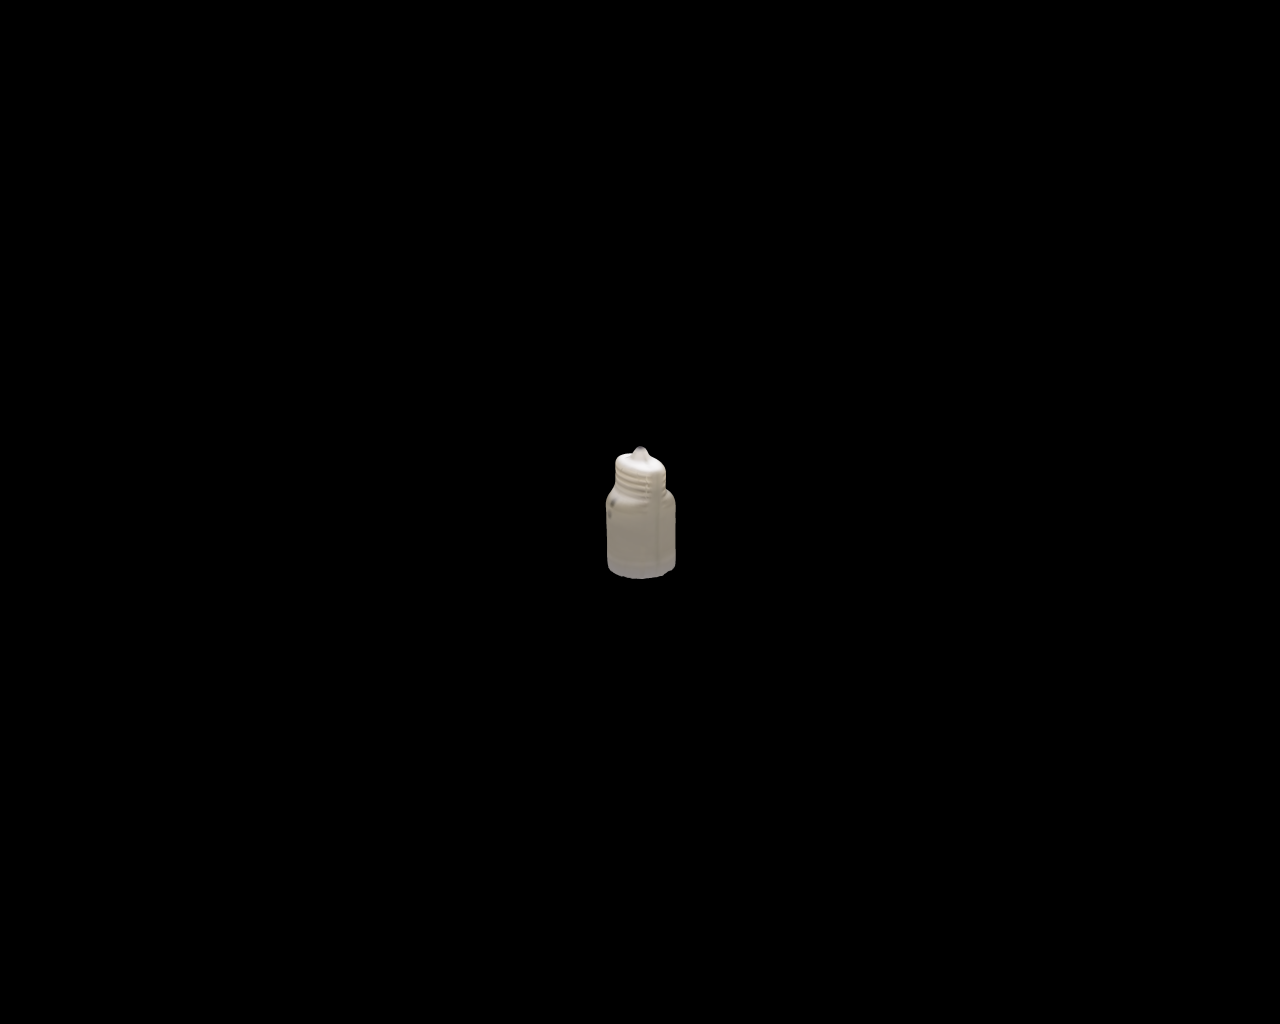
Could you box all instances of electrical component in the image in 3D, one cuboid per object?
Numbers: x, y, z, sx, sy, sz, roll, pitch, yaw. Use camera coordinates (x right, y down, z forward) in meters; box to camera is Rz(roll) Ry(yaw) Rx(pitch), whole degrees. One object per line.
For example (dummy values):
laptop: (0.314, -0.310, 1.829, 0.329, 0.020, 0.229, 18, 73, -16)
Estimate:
electrical component: (0.001, -0.003, 0.650, 0.043, 0.080, 0.043, 0, 21, 0)
